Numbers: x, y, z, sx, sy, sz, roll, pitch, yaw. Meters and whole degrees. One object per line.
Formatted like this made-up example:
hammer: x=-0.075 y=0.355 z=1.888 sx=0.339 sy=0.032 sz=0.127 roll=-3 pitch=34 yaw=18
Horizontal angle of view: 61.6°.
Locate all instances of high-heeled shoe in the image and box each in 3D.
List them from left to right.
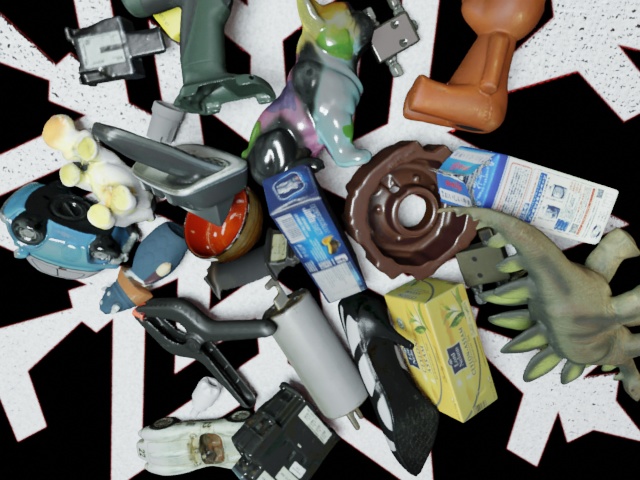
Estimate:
high-heeled shoe: x=0.081 y=0.195 z=0.733 sx=0.086 sy=0.145 sz=0.248 roll=-18 pitch=114 yaw=-32

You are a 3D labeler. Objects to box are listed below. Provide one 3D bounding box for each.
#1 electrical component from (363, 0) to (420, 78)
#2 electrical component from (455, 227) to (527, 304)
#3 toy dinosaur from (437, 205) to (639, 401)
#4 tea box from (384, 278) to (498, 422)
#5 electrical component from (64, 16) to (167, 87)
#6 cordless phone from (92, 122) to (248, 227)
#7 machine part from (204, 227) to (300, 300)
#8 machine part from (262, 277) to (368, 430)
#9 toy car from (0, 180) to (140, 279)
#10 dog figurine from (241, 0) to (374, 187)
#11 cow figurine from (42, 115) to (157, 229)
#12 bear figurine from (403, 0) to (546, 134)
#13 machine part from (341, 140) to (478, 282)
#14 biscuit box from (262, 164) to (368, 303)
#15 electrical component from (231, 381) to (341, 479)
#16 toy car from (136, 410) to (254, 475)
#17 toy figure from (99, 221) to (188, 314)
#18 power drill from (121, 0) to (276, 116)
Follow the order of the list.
electrical component: x=0.093 y=-0.255 z=0.677 sx=0.063 sy=0.021 sz=0.094 roll=-27 pitch=100 yaw=6
electrical component: x=0.230 y=0.029 z=0.725 sx=0.078 sy=0.045 sz=0.102 roll=-22 pitch=99 yaw=34
toy dinosaur: x=0.309 y=0.083 z=0.658 sx=0.198 sy=0.105 sz=0.470 roll=-31 pitch=122 yaw=18
tea box: x=0.159 y=0.140 z=0.712 sx=0.068 sy=0.098 sz=0.169 roll=-25 pitch=100 yaw=-23
electrical component: x=-0.249 y=-0.239 z=0.674 sx=0.119 sy=0.048 sz=0.074 roll=-13 pitch=102 yaw=3
cordless phone: x=-0.189 y=-0.092 z=0.618 sx=0.184 sy=0.147 sz=0.088 roll=23 pitch=91 yaw=-48
machine part: x=-0.088 y=0.029 z=0.719 sx=0.139 sy=0.084 sz=0.039 roll=-24 pitch=133 yaw=15
machine part: x=-0.005 y=0.155 z=0.737 sx=0.079 sy=0.079 sz=0.243 roll=-31 pitch=98 yaw=7
toy car: x=-0.329 y=-0.001 z=0.707 sx=0.161 sy=0.109 sz=0.103 roll=23 pitch=124 yaw=-15
dog figurine: x=-0.019 y=-0.187 z=0.654 sx=0.192 sy=0.108 sz=0.219 roll=-13 pitch=97 yaw=7
cow figurine: x=-0.278 y=-0.091 z=0.692 sx=0.068 sy=0.098 sz=0.167 roll=-41 pitch=79 yaw=14
bear figurine: x=0.184 y=-0.230 z=0.633 sx=0.132 sy=0.120 sz=0.195 roll=12 pitch=100 yaw=2
machine part: x=0.114 y=-0.038 z=0.682 sx=0.179 sy=0.056 sz=0.179 roll=-4 pitch=105 yaw=-16
biscuit box: x=-0.001 y=-0.002 z=0.656 sx=0.059 sy=0.063 sz=0.202 roll=-22 pitch=139 yaw=7
electrical component: x=-0.053 y=0.282 z=0.736 sx=0.134 sy=0.058 sz=0.114 roll=-45 pitch=117 yaw=-21
toy car: x=-0.167 y=0.295 z=0.779 sx=0.202 sy=0.056 sz=0.073 roll=-6 pitch=102 yaw=2
toy figure: x=-0.237 y=0.045 z=0.725 sx=0.057 sy=0.064 sz=0.154 roll=39 pitch=100 yaw=-21
power drill: x=-0.103 y=-0.251 z=0.586 sx=0.232 sy=0.086 sz=0.207 roll=-11 pitch=92 yaw=10
